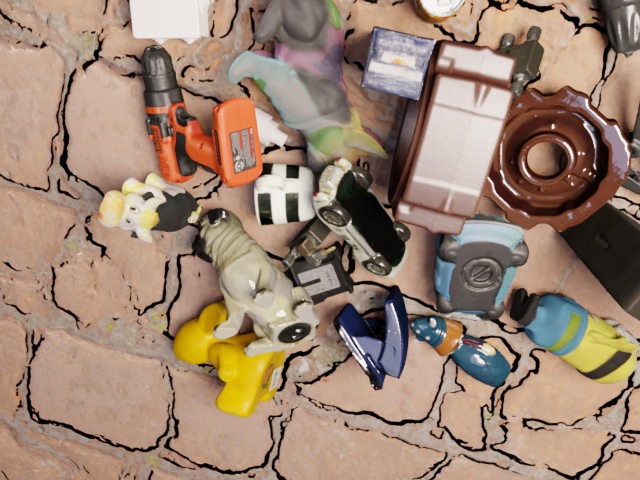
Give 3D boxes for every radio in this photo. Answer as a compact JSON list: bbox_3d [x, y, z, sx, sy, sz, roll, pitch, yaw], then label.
[{"bbox_3d":[0.380,0.033,0.627,0.131,0.230,0.073,31,114,-7],"label":"radio"}]

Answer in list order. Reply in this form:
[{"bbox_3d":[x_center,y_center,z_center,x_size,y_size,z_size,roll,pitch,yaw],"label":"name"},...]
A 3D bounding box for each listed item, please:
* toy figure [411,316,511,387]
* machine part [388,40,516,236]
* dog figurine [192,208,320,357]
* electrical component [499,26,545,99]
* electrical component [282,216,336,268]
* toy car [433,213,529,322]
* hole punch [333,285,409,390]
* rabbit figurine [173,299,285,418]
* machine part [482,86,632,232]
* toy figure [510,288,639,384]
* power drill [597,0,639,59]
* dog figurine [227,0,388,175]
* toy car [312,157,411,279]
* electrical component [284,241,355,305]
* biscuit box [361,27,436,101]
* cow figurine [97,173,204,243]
[{"bbox_3d":[0.201,0.155,0.782,0.154,0.058,0.064,34,103,1],"label":"toy figure"},{"bbox_3d":[0.141,-0.121,0.620,0.087,0.201,0.200,13,110,-1],"label":"machine part"},{"bbox_3d":[-0.088,0.051,0.758,0.121,0.191,0.172,-32,138,10],"label":"dog figurine"},{"bbox_3d":[0.231,-0.209,0.642,0.021,0.063,0.094,27,77,-34],"label":"electrical component"},{"bbox_3d":[-0.001,-0.003,0.740,0.045,0.102,0.078,43,135,-6],"label":"electrical component"},{"bbox_3d":[0.205,0.026,0.713,0.109,0.103,0.161,4,124,6],"label":"toy car"},{"bbox_3d":[0.091,0.131,0.754,0.092,0.142,0.115,-31,90,12],"label":"hole punch"},{"bbox_3d":[-0.146,0.163,0.806,0.173,0.122,0.162,16,108,22],"label":"rabbit figurine"},{"bbox_3d":[0.279,-0.100,0.660,0.180,0.056,0.179,10,113,25],"label":"machine part"},{"bbox_3d":[0.348,0.131,0.742,0.180,0.082,0.089,23,120,-5],"label":"toy figure"},{"bbox_3d":[0.270,-0.321,0.604,0.207,0.086,0.231,1,107,12],"label":"power drill"},{"bbox_3d":[0.010,-0.189,0.672,0.219,0.108,0.191,35,106,-9],"label":"dog figurine"},{"bbox_3d":[0.056,-0.022,0.696,0.056,0.073,0.201,10,152,45],"label":"toy car"},{"bbox_3d":[-0.016,0.054,0.783,0.119,0.048,0.074,-15,105,11],"label":"electrical component"},{"bbox_3d":[0.083,-0.200,0.603,0.063,0.203,0.059,13,111,2],"label":"biscuit box"},{"bbox_3d":[-0.222,-0.037,0.718,0.098,0.167,0.068,22,105,2],"label":"cow figurine"}]
